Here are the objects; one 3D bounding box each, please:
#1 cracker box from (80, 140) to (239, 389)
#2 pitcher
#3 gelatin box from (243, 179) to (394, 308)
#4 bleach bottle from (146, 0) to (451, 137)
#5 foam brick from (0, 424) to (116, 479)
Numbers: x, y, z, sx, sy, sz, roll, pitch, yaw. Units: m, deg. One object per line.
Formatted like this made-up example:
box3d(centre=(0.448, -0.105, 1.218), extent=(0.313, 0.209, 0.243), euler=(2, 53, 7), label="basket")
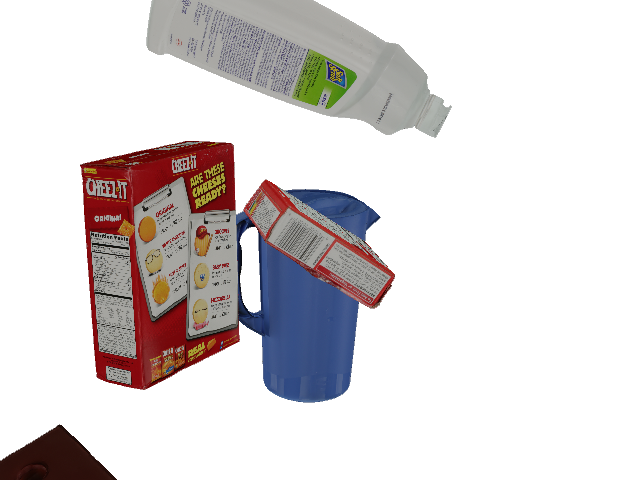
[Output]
box3d(centre=(-0.154, 0.018, 1.051), extent=(0.072, 0.214, 0.163), euler=(6, 15, 30), label="cracker box")
box3d(centre=(-0.023, 0.066, 1.278), extent=(0.149, 0.243, 0.144), euler=(10, 18, 24), label="pitcher")
box3d(centre=(-0.002, 0.002, 0.690), extent=(0.089, 0.030, 0.073), euler=(33, 6, -21), label="gelatin box")
box3d(centre=(-0.015, -0.147, 0.869), extent=(0.251, 0.068, 0.103), euler=(27, -35, 2), label="bleach bottle")
box3d(centre=(-0.114, 0.133, 0.482), extent=(0.052, 0.051, 0.078), euler=(-31, 44, -31), label="foam brick")
